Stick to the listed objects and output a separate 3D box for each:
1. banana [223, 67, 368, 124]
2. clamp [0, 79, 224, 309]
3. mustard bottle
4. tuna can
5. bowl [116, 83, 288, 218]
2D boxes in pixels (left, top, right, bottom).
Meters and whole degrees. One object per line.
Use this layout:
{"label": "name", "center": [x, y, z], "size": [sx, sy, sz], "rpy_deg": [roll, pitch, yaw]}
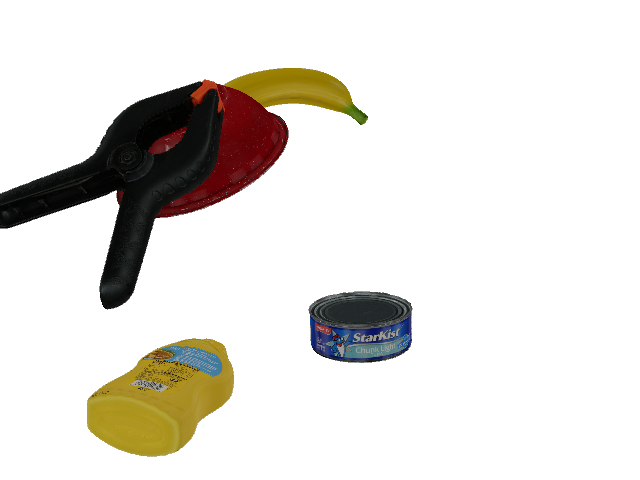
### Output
{"label": "banana", "center": [-0.044, -0.149, 1.104], "size": [0.197, 0.037, 0.070], "rpy_deg": [-7, 48, -29]}
{"label": "clamp", "center": [-0.133, -0.044, 0.701], "size": [0.120, 0.171, 0.039], "rpy_deg": [26, -28, 15]}
{"label": "mustard bottle", "center": [-0.138, 0.139, 1.029], "size": [0.096, 0.058, 0.191], "rpy_deg": [9, 19, 18]}
{"label": "tuna can", "center": [0.033, 0.071, 0.885], "size": [0.086, 0.034, 0.086], "rpy_deg": [-2, 15, 0]}
{"label": "bowl", "center": [-0.112, -0.088, 0.913], "size": [0.162, 0.055, 0.162], "rpy_deg": [-17, 32, 11]}
